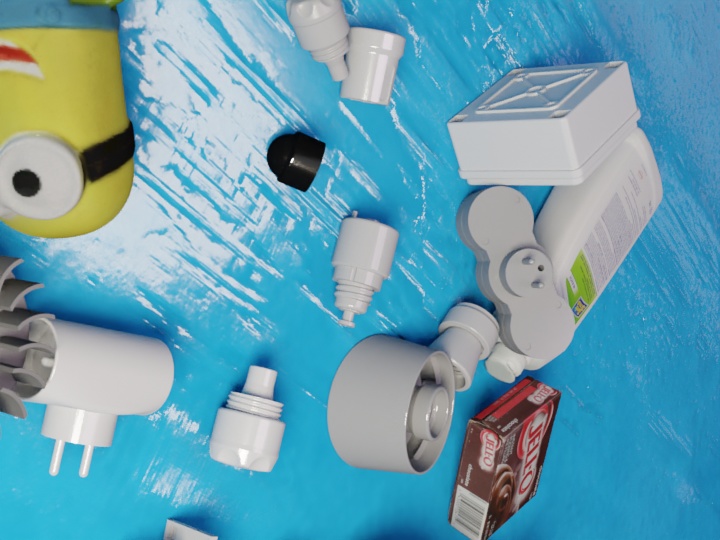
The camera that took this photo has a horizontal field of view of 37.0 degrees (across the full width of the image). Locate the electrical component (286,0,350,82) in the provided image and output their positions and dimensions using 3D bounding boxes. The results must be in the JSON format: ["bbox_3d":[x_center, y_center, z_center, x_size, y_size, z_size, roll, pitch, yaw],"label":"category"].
[{"bbox_3d":[-0.022,-0.149,0.686,0.035,0.035,0.061,-50,133,-33],"label":"electrical component"}]

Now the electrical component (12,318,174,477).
[{"bbox_3d":[-0.145,0.069,0.564,0.077,0.044,0.079,18,82,-50],"label":"electrical component"}]

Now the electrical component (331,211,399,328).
[{"bbox_3d":[0.000,0.000,0.730,0.040,0.040,0.078,24,77,-49],"label":"electrical component"}]

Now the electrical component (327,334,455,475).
[{"bbox_3d":[0.027,0.098,0.778,0.099,0.064,0.099,-28,122,-59],"label":"electrical component"}]

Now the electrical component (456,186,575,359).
[{"bbox_3d":[0.123,0.002,0.818,0.052,0.074,0.138,-23,94,-9],"label":"electrical component"}]

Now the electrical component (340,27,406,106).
[{"bbox_3d":[0.007,-0.136,0.720,0.040,0.040,0.046,3,100,-50],"label":"electrical component"}]

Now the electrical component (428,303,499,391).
[{"bbox_3d":[0.077,0.059,0.827,0.055,0.045,0.045,-54,132,-31],"label":"electrical component"}]

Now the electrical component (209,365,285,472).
[{"bbox_3d":[-0.067,0.090,0.662,0.043,0.043,0.062,24,76,-49],"label":"electrical component"}]

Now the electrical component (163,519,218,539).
[{"bbox_3d":[-0.115,0.188,0.620,0.064,0.042,0.081,17,82,-48],"label":"electrical component"}]

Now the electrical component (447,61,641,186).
[{"bbox_3d":[0.142,-0.113,0.830,0.109,0.109,0.056,-41,123,-39],"label":"electrical component"}]
